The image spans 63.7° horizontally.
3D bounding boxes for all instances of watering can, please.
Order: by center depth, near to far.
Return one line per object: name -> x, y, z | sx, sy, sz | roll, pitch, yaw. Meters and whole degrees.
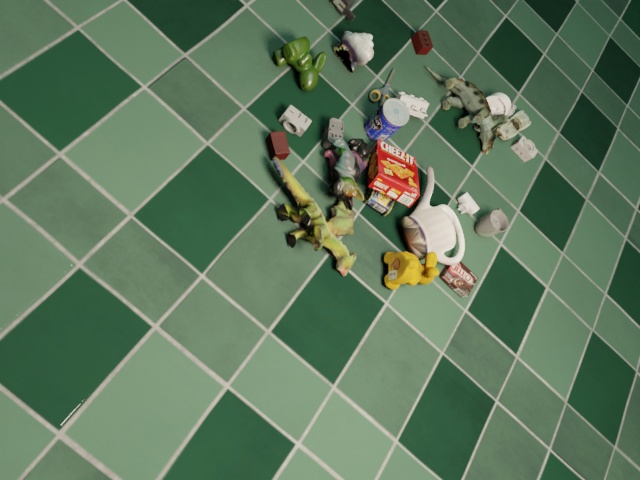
watering can -> 0.367, -0.070, 1.747 | 0.226, 0.102, 0.350 | -17, 80, -27

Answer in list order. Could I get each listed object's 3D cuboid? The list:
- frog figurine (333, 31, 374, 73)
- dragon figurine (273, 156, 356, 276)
frog figurine -> 0.144, -0.703, 1.860 | 0.161, 0.120, 0.138 | -41, 73, -18
dragon figurine -> 0.005, -0.081, 1.613 | 0.244, 0.121, 0.413 | -9, 78, -44
